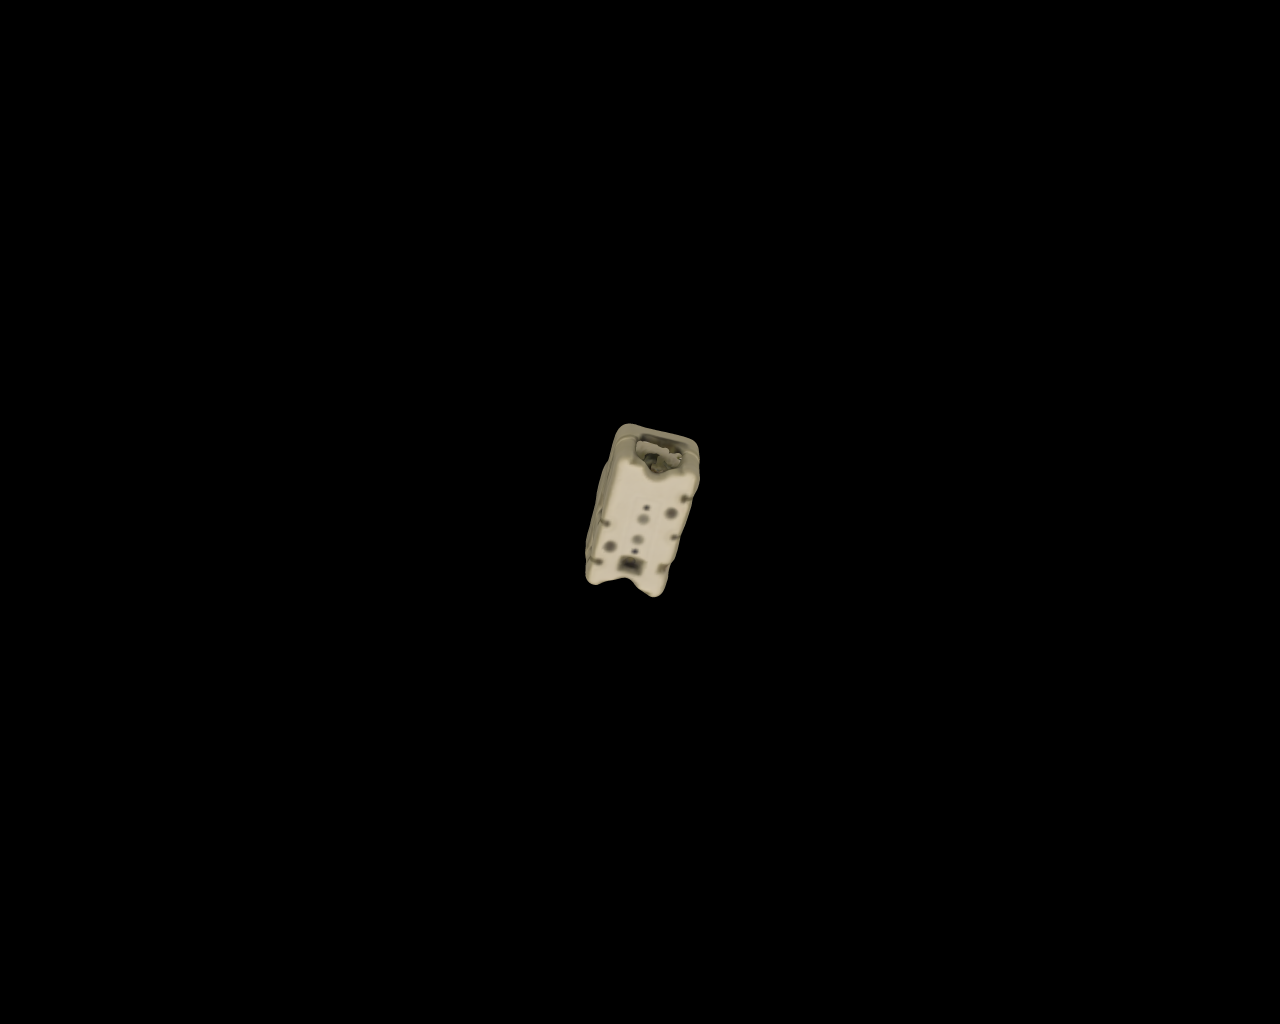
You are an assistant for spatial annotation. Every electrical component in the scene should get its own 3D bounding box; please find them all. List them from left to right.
[{"bbox_3d":[0.001,-0.003,0.650,0.050,0.089,0.056,13,28,-7],"label":"electrical component"}]
